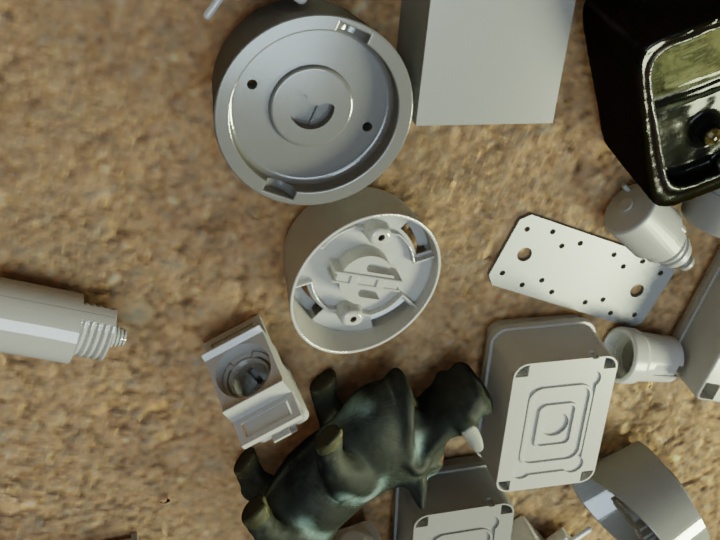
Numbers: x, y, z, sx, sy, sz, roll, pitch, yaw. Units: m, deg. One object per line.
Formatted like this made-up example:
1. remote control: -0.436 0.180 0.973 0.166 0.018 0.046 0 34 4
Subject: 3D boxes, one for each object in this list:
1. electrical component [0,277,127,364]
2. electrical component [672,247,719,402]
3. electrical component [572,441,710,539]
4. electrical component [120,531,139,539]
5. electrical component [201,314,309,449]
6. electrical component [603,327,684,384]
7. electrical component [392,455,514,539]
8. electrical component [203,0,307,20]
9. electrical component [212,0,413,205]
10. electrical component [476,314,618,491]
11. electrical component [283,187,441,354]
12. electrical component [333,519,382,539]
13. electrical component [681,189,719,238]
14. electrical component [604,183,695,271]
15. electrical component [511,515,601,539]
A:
1. electrical component: -0.180 0.033 0.641 0.081 0.043 0.043 13 116 -22
2. electrical component: 0.293 0.042 0.772 0.109 0.056 0.108 10 117 -21
3. electrical component: 0.213 0.180 0.812 0.064 0.099 0.099 -33 123 -3
4. electrical component: -0.170 0.296 0.765 0.060 0.105 0.186 -10 122 -9
5. electrical component: -0.065 0.075 0.685 0.042 0.081 0.063 -27 146 1
6. electrical component: 0.203 0.062 0.770 0.046 0.040 0.040 6 118 -26
7. electrical component: 0.066 0.200 0.802 0.078 0.057 0.113 -6 121 -12
8. electrical component: -0.066 -0.165 0.552 0.083 0.047 0.075 30 108 -29
9. electrical component: -0.031 -0.097 0.595 0.108 0.060 0.108 -7 122 -12
10. electrical component: 0.126 0.092 0.754 0.078 0.057 0.113 -4 121 -14
11. electrical component: 0.000 0.000 0.660 0.099 0.064 0.099 -7 122 -12
12. electrical component: -0.005 0.225 0.785 0.051 0.080 0.080 -16 123 -12
13. electrical component: 0.243 -0.051 0.704 0.055 0.055 0.047 5 122 -18
14. electrical component: 0.196 -0.025 0.715 0.078 0.040 0.040 37 105 -31
15. electrical component: 0.156 0.230 0.851 0.076 0.047 0.083 -36 123 7
